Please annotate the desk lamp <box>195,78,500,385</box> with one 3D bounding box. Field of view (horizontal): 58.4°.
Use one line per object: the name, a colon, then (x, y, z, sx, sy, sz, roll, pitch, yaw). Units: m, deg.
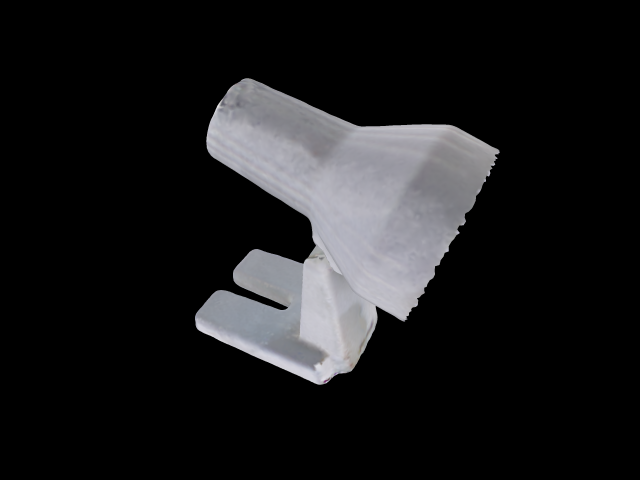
desk lamp: (0.004, 0.001, 0.400, 0.202, 0.214, 0.118, 18, 44, 19)
